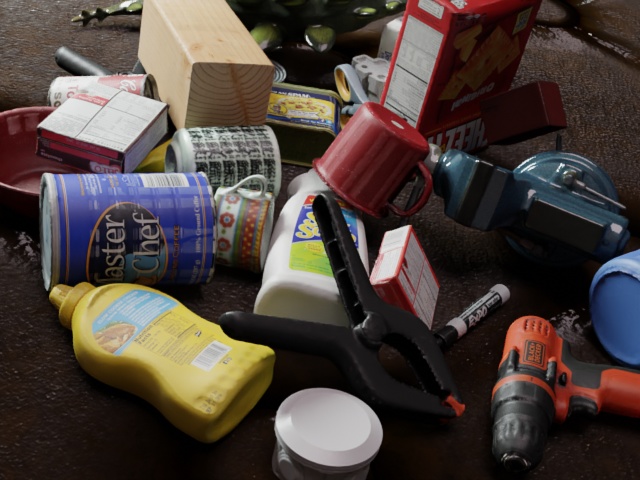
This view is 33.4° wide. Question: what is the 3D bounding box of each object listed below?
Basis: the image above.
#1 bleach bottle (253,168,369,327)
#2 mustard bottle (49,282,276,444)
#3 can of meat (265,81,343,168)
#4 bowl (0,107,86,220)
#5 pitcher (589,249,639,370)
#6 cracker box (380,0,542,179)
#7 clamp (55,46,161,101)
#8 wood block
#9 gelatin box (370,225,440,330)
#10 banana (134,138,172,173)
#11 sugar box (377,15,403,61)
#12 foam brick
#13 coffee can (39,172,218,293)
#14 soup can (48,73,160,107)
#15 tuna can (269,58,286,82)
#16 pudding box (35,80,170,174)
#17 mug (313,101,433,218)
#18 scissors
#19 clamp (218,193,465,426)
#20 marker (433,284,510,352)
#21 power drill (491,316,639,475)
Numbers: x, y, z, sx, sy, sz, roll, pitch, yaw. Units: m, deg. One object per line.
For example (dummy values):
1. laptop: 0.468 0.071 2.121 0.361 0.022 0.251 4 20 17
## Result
1. bleach bottle: -0.007 0.001 1.006 0.102 0.068 0.251 15 32 -10
2. mustard bottle: -0.138 0.083 0.853 0.192 0.058 0.096 26 41 19
3. can of meat: -0.027 -0.128 1.191 0.102 0.057 0.084 9 37 -4
4. bowl: -0.260 -0.066 1.033 0.162 0.055 0.162 8 35 -6
5. pitcher: 0.375 0.034 1.012 0.242 0.145 0.149 -13 44 -28
6. cracker box: 0.152 -0.186 1.189 0.163 0.214 0.072 -23 50 -40
7. clamp: -0.232 -0.175 1.211 0.120 0.039 0.171 -4 36 -20
8. wood block: -0.129 -0.195 1.161 0.090 0.091 0.206 -2 34 -24
9. gelatin box: 0.077 0.041 0.967 0.030 0.073 0.089 -16 27 24
10. banana: -0.142 -0.117 1.157 0.070 0.037 0.197 20 35 12
11. sugar box: 0.131 -0.256 1.390 0.048 0.093 0.175 27 37 22
12. foam brick: 0.225 -0.140 1.180 0.078 0.053 0.051 -15 -6 38
13. coffee can: -0.170 -0.008 0.935 0.140 0.103 0.103 -2 37 -20
14. soup can: -0.225 -0.139 1.119 0.102 0.068 0.068 -1 34 6
15. tuna can: -0.085 -0.191 1.283 0.086 0.034 0.086 8 35 -6
16. pudding box: -0.206 -0.105 1.021 0.090 0.039 0.113 18 37 7
17. mug: 0.061 -0.073 1.038 0.117 0.082 0.093 45 20 23
18. scissors: 0.050 -0.157 1.162 0.016 0.096 0.202 -15 0 -15
19. clamp: 0.026 0.080 0.854 0.210 0.036 0.164 47 52 -2
20. marker: 0.139 0.072 0.988 0.020 0.020 0.120 31 39 26
21. power drill: 0.235 0.144 0.881 0.188 0.057 0.184 16 34 6
